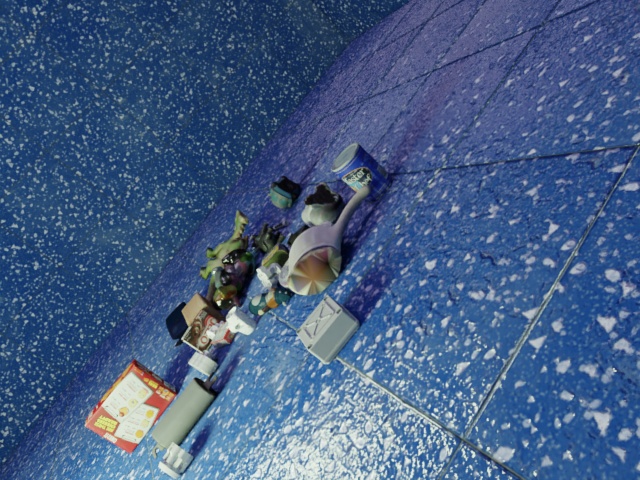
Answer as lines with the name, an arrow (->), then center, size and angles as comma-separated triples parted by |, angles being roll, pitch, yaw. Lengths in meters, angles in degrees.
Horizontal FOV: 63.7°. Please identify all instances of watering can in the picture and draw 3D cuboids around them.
watering can -> 0.013, 0.009, 1.320 | 0.344, 0.103, 0.228 | -45, 20, 15

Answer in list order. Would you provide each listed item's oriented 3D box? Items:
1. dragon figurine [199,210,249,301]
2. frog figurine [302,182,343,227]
dragon figurine -> -0.349, 0.074, 1.947 | 0.239, 0.121, 0.419 | -35, 39, 49
frog figurine -> 0.005, -0.078, 1.559 | 0.155, 0.123, 0.141 | 98, -177, -48
